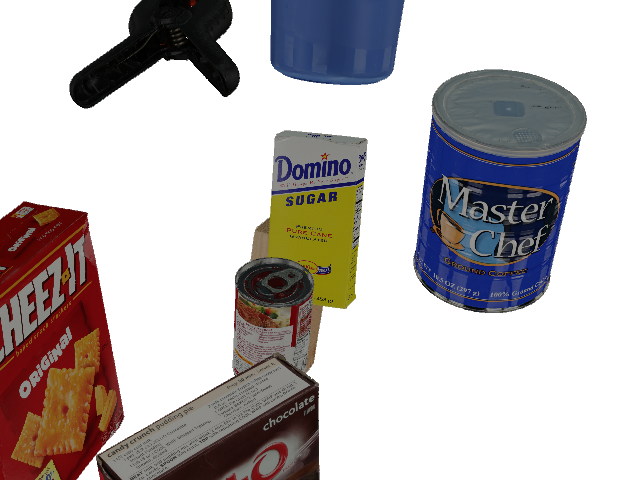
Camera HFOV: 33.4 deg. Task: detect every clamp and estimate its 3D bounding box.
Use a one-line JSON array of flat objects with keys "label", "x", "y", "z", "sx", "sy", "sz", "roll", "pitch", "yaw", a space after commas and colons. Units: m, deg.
[{"label": "clamp", "x": -0.099, "y": -0.149, "z": 0.785, "sx": 0.120, "sy": 0.039, "sz": 0.171, "roll": 7, "pitch": 43, "yaw": 13}]

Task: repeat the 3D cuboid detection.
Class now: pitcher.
[{"label": "pitcher", "x": 0.024, "y": -0.255, "z": 0.882, "sx": 0.145, "sy": 0.243, "sz": 0.149, "roll": 8, "pitch": 19, "yaw": 10}]

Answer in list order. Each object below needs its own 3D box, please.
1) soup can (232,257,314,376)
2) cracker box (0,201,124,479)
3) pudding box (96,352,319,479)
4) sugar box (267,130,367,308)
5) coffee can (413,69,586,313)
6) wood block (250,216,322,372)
[{"label": "soup can", "x": -0.042, "y": 0.075, "z": 0.935, "sx": 0.068, "sy": 0.102, "sz": 0.068, "roll": 3, "pitch": 35, "yaw": -3}, {"label": "cracker box", "x": -0.233, "y": 0.102, "z": 0.843, "sx": 0.072, "sy": 0.214, "sz": 0.164, "roll": 8, "pitch": 31, "yaw": 19}, {"label": "pudding box", "x": -0.052, "y": 0.120, "z": 0.535, "sx": 0.113, "sy": 0.090, "sz": 0.039, "roll": -29, "pitch": 46, "yaw": -33}, {"label": "sugar box", "x": -0.005, "y": -0.023, "z": 1.116, "sx": 0.093, "sy": 0.176, "sz": 0.048, "roll": 7, "pitch": 15, "yaw": 14}, {"label": "coffee can", "x": 0.123, "y": -0.034, "z": 0.753, "sx": 0.103, "sy": 0.140, "sz": 0.103, "roll": 2, "pitch": 38, "yaw": -1}, {"label": "wood block", "x": -0.048, "y": 0.079, "z": 1.438, "sx": 0.090, "sy": 0.206, "sz": 0.090, "roll": 14, "pitch": 20, "yaw": 12}]
